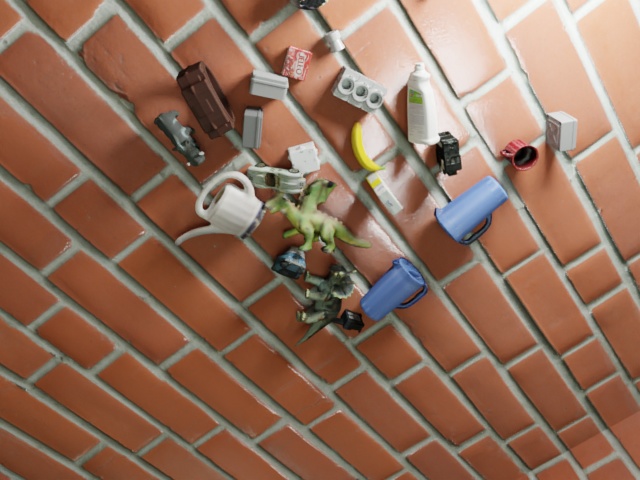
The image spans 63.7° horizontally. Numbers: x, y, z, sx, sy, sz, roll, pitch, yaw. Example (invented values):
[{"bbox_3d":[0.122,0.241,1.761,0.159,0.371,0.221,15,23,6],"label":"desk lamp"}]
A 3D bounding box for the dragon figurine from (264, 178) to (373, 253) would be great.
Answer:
[{"bbox_3d":[0.005,-0.089,1.770,0.410,0.124,0.239,2,109,-19],"label":"dragon figurine"}]

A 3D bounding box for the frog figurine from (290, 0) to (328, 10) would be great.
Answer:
[{"bbox_3d":[-0.039,-0.735,1.444,0.136,0.123,0.160,-29,81,17],"label":"frog figurine"}]

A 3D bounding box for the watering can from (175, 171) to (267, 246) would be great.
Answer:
[{"bbox_3d":[-0.321,-0.074,1.725,0.223,0.106,0.343,30,114,-21],"label":"watering can"}]
